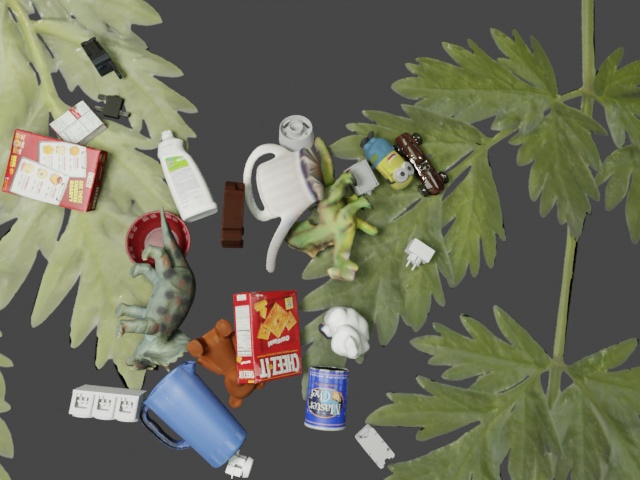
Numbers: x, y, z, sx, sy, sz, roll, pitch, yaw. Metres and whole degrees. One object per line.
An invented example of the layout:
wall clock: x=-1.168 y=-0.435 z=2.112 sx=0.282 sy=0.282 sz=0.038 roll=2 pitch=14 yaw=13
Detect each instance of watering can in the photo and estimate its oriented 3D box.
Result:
watering can: x=-0.087 y=-0.105 z=1.350 sx=0.223 sy=0.103 sz=0.352 roll=-19 pitch=72 yaw=16

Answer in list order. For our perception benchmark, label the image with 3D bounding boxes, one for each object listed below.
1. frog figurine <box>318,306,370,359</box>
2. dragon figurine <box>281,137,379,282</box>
frog figurine: x=0.071 y=0.231 z=1.298 sx=0.123 sy=0.158 sz=0.138 roll=-32 pitch=86 yaw=-12
dragon figurine: x=0.004 y=-0.070 z=1.384 sx=0.243 sy=0.120 sz=0.416 roll=-30 pitch=68 yaw=-5
